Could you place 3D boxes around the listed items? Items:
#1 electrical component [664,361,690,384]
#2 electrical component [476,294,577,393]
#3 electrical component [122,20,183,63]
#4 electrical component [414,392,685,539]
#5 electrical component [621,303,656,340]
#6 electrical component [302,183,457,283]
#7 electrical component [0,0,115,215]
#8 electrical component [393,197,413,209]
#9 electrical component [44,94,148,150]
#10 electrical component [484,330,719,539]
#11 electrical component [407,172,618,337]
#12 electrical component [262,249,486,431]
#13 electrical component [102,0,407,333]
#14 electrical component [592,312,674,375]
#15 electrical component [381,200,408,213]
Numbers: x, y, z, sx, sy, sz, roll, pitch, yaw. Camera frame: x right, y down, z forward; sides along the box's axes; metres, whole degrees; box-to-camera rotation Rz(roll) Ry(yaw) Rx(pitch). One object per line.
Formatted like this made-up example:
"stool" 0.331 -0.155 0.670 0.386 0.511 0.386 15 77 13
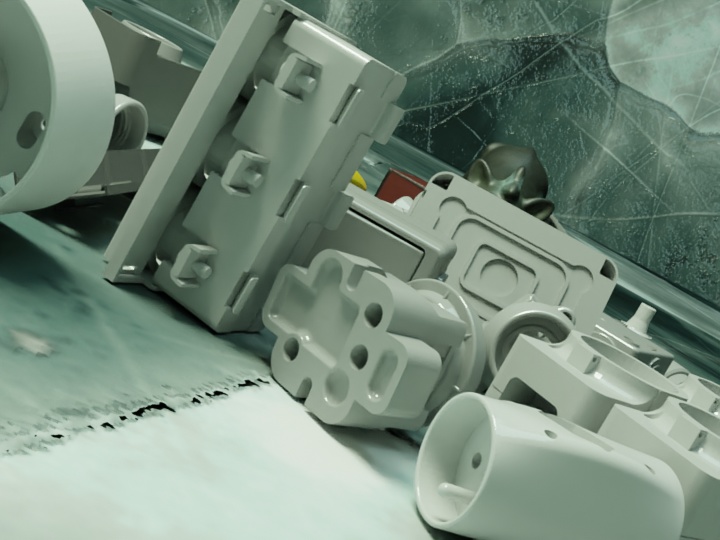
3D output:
"electrical component" 0.206 0.083 0.715 0.040 0.040 0.078 22 12 -35
"electrical component" 0.076 0.039 0.501 0.048 0.066 0.055 56 -3 -1
"electrical component" -0.178 -0.162 0.861 0.058 0.057 0.078 29 10 3
"electrical component" 0.055 0.068 0.364 0.077 0.043 0.079 22 3 -23
"electrical component" 0.189 0.052 0.762 0.035 0.061 0.035 28 10 -5
"electrical component" 0.000 0.000 0.505 0.096 0.061 0.061 30 10 8
"electrical component" -0.135 -0.064 0.366 0.099 0.099 0.064 29 16 1
"electrical component" 0.048 -0.019 0.804 0.065 0.044 0.044 37 12 20
"electrical component" -0.146 -0.081 0.586 0.046 0.040 0.040 25 8 20
"electrical component" 0.146 0.089 0.460 0.186 0.060 0.105 20 13 -41
"electrical component" 0.068 0.009 0.572 0.113 0.078 0.057 29 -14 0
"electrical component" 0.009 0.028 0.398 0.057 0.058 0.078 15 13 -43
"electrical component" -0.039 -0.040 0.424 0.063 0.121 0.079 35 12 21
"electrical component" 0.141 0.050 0.676 0.100 0.048 0.100 34 11 30
"electrical component" 0.010 -0.014 0.632 0.047 0.055 0.055 23 10 -7
